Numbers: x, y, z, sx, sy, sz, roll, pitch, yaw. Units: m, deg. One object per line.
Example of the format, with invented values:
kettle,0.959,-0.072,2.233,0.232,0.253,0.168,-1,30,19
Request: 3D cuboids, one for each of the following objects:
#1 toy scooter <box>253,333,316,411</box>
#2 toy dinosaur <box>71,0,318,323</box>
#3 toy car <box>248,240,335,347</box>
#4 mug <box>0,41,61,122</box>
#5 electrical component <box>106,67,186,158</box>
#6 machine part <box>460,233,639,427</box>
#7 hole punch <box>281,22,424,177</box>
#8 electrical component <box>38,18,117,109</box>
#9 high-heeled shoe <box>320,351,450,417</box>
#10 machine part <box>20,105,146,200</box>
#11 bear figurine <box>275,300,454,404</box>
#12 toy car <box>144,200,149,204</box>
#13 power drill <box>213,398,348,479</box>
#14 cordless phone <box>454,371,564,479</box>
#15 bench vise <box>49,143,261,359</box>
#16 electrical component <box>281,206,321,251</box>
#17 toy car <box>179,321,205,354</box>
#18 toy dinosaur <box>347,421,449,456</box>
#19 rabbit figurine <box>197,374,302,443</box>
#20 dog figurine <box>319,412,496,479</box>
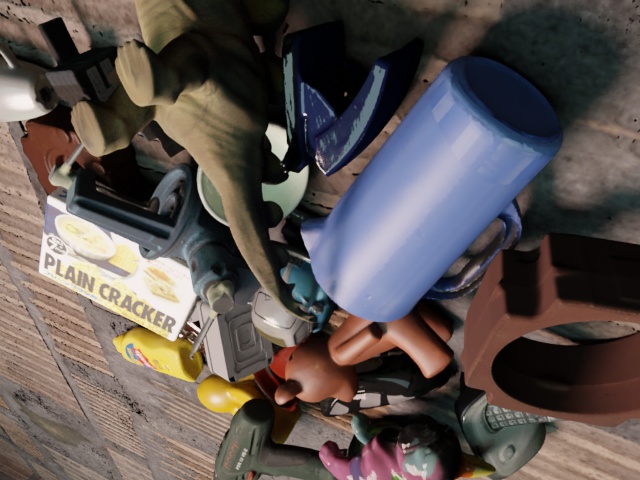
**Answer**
toy scooter,-0.052,0.196,0.816,0.184,0.075,0.135,-31,91,46
toy dinosaur,-0.093,-0.132,0.439,0.105,0.198,0.470,-3,102,39
toy car,-0.041,0.080,0.680,0.109,0.103,0.161,25,149,16
mug,-0.394,-0.202,0.684,0.107,0.081,0.109,7,126,12
electrical component,-0.162,-0.159,0.587,0.134,0.058,0.114,-19,114,41
machine part,0.248,0.089,0.504,0.201,0.087,0.201,9,138,4
hole punch,0.030,-0.118,0.456,0.092,0.142,0.115,12,122,17
electrical component,-0.265,-0.191,0.612,0.048,0.075,0.119,6,127,27
high-heeled shoe,0.081,0.210,0.789,0.145,0.086,0.248,1,160,-12
machine part,-0.330,-0.100,0.747,0.180,0.056,0.179,19,137,18
bear figurine,0.049,0.143,0.646,0.132,0.120,0.196,42,104,4
toy car,-0.267,0.014,0.813,0.073,0.056,0.201,33,140,-8
power drill,-0.066,0.366,0.855,0.207,0.086,0.231,17,115,12
cordless phone,0.270,0.217,0.651,0.184,0.089,0.146,-15,119,27
bench vise,-0.174,-0.012,0.591,0.240,0.224,0.129,26,124,-35
electrical component,-0.001,-0.002,0.656,0.094,0.021,0.063,32,138,3
toy car,-0.214,0.150,0.908,0.202,0.053,0.089,40,141,-8
toy dinosaur,0.103,0.369,0.871,0.192,0.131,0.404,15,128,20
rabbit figurine,-0.129,0.287,0.924,0.173,0.122,0.162,34,132,-4
dog figurine,0.111,0.307,0.680,0.219,0.108,0.191,-7,98,47
